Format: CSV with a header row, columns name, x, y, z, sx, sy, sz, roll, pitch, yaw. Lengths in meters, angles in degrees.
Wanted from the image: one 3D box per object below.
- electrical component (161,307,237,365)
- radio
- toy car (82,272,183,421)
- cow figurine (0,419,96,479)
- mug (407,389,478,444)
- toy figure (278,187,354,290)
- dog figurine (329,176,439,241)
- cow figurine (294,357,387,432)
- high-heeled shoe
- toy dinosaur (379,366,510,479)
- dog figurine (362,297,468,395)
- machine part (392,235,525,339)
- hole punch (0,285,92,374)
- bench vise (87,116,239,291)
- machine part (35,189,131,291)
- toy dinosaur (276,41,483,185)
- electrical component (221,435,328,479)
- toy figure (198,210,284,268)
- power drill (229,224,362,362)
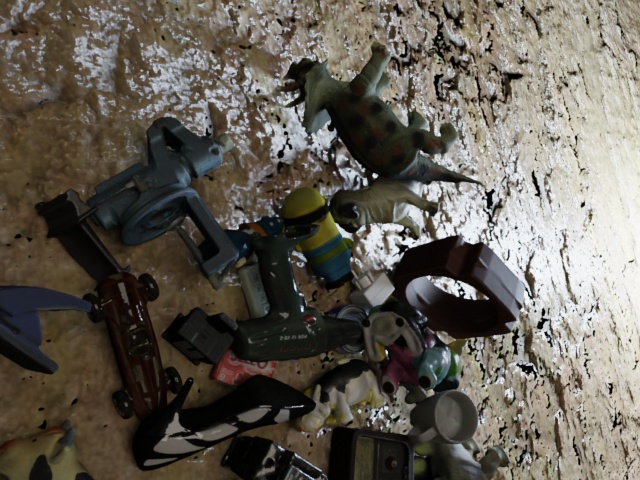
name,x,y,z,sx,sy,sz,roll,pitch,yaw
electrical component,-0.159,0.132,0.737,0.074,0.119,0.048,47,57,-20
radio,0.081,0.423,0.861,0.131,0.073,0.229,14,73,-27
toy car,-0.240,0.140,0.703,0.089,0.053,0.202,-20,103,-40
cow figurine,-0.293,0.300,0.623,0.194,0.085,0.127,46,63,-15
mug,0.190,0.301,0.887,0.109,0.107,0.081,-33,84,-26
toy figure,0.001,-0.005,0.903,0.082,0.089,0.180,-36,97,-48
dog figurine,0.105,-0.090,1.004,0.190,0.121,0.172,9,39,-16
cow figurine,0.024,0.247,0.870,0.167,0.068,0.098,-8,77,-40
high-heeled shoe,-0.126,0.264,0.747,0.248,0.086,0.145,21,100,-32
toy dinosaur,0.243,0.430,0.962,0.198,0.105,0.471,-15,77,-33
dog figurine,0.182,0.187,0.952,0.219,0.108,0.191,-4,71,-56
machine part,0.252,0.090,0.989,0.201,0.201,0.087,41,56,-20
hole punch,-0.343,0.085,0.615,0.115,0.142,0.092,47,57,-34
bench vise,-0.186,-0.044,0.749,0.224,0.129,0.240,-32,81,-29
machine part,-0.305,0.002,0.700,0.138,0.084,0.039,62,25,-22
toy dinosaur,0.100,-0.189,0.940,0.192,0.131,0.405,-44,92,-4
electrical component,-0.059,0.325,0.751,0.115,0.134,0.058,39,62,-21
toy figure,-0.120,0.002,0.837,0.154,0.058,0.064,-26,100,-42
power drill,-0.034,0.080,0.822,0.232,0.086,0.207,-10,104,-35
